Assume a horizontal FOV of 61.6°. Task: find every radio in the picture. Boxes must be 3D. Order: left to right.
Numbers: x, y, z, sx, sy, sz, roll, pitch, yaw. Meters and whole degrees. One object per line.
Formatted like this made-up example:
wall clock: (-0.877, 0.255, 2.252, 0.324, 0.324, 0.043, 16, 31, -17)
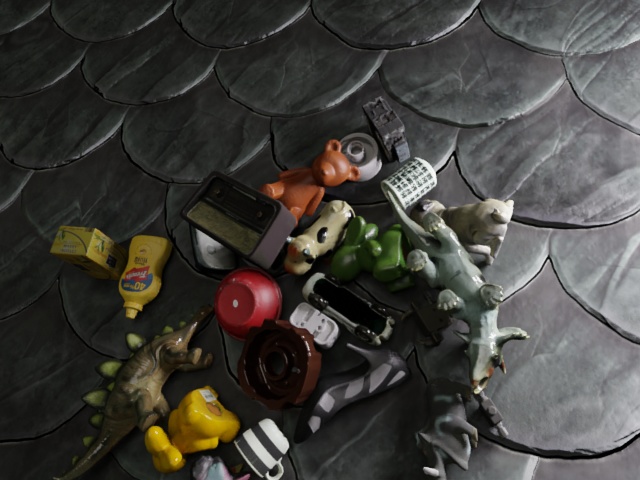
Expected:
radio: (-0.168, -0.046, 1.104, 0.230, 0.073, 0.131, 29, 80, 32)

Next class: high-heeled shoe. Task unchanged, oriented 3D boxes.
high-heeled shoe: (0.062, 0.308, 1.035, 0.145, 0.086, 0.248, 30, 96, -9)

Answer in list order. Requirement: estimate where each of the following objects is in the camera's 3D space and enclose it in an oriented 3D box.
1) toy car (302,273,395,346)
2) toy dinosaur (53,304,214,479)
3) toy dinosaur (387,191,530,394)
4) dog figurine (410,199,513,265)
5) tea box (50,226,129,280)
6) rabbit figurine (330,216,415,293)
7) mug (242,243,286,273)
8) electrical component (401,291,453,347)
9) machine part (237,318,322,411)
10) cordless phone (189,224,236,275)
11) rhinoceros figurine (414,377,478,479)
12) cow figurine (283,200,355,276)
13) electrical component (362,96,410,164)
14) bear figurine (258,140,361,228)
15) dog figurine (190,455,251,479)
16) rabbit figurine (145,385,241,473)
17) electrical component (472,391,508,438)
toy car: (0.057, 0.138, 1.091, 0.202, 0.056, 0.073, 33, 64, 14)
toy dinosaur: (-0.377, 0.316, 1.104, 0.199, 0.105, 0.471, 21, 64, 28)
toy dinosaur: (0.258, 0.078, 1.022, 0.131, 0.192, 0.405, -29, 54, 10)
dog figurine: (0.272, -0.042, 1.070, 0.191, 0.172, 0.121, 19, 62, 13)
tea box: (-0.509, 0.033, 1.217, 0.098, 0.169, 0.068, 3, 68, 16)
rabbit figurine: (0.095, 0.031, 1.107, 0.170, 0.121, 0.159, -11, 71, 25)
mug: (-0.109, 0.011, 1.178, 0.109, 0.081, 0.107, 51, 50, -11)
electrical component: (0.213, 0.159, 1.063, 0.078, 0.045, 0.102, -22, 63, -29)
machine part: (-0.079, 0.241, 1.051, 0.180, 0.056, 0.179, -5, 80, 32)
cordless phone: (-0.195, -0.004, 1.213, 0.184, 0.088, 0.147, -14, 64, -4)
rhinoceros figurine: (0.225, 0.342, 0.962, 0.112, 0.073, 0.190, 2, 67, 13)
cow figurine: (-0.002, -0.003, 1.137, 0.086, 0.127, 0.195, 35, 76, 27)
electrical component: (0.154, -0.239, 1.209, 0.058, 0.114, 0.134, -29, 64, 4)
bear figurine: (-0.019, -0.122, 1.175, 0.196, 0.132, 0.120, -31, 97, 23)
dog figurine: (-0.208, 0.506, 0.974, 0.219, 0.108, 0.191, -36, 92, -20)
rabbit figurine: (-0.259, 0.385, 1.031, 0.122, 0.162, 0.173, 44, 100, 13)
electrical component: (0.306, 0.309, 0.962, 0.021, 0.063, 0.094, -30, 65, -1)
